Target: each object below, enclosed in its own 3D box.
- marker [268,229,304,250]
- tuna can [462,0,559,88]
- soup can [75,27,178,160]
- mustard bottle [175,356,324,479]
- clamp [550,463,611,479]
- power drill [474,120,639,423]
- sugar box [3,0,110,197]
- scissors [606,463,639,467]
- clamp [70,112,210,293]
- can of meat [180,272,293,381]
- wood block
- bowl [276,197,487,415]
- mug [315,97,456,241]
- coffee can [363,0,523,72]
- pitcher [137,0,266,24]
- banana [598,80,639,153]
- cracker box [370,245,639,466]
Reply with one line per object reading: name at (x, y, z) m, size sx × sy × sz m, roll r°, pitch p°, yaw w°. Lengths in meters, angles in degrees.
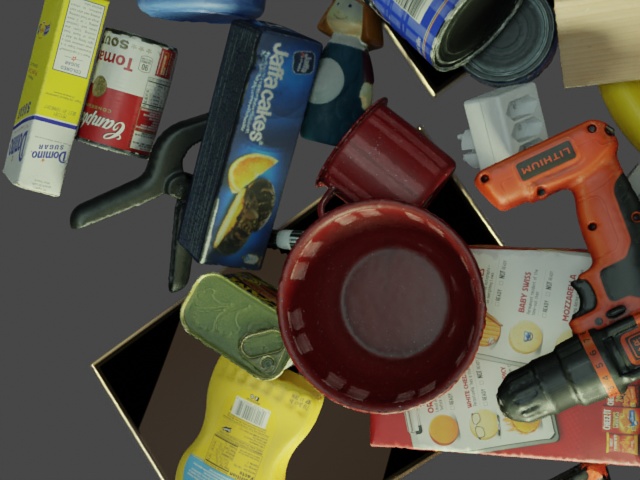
marker at (-0.006, 0.001, 0.910) m, size 0.121 × 0.020 × 0.020 m, roll 3°, pitch 92°, yaw 28°
tuna can at (0.149, -0.168, 0.865) m, size 0.086 × 0.033 × 0.086 m, roll 0°, pitch 91°, yaw 16°
soup can at (-0.170, -0.129, 0.941) m, size 0.068 × 0.068 × 0.102 m, roll 18°, pitch 95°, yaw 15°
mustard bottle at (-0.073, 0.199, 0.924) m, size 0.096 × 0.058 × 0.192 m, roll 23°, pitch 97°, yaw 13°
clamp at (0.173, 0.265, 0.855) m, size 0.165 × 0.036 × 0.210 m, roll 16°, pitch 106°, yaw 16°
power drill at (0.185, 0.022, 0.776) m, size 0.184 × 0.057 × 0.188 m, roll -26°, pitch 82°, yaw 9°
sugar box at (-0.237, -0.133, 0.947) m, size 0.048 × 0.093 × 0.176 m, roll 16°, pitch 94°, yaw -26°
scissors at (0.185, 0.201, 0.872) m, size 0.202 × 0.016 × 0.096 m, roll 16°, pitch 94°, yaw 15°
clamp at (-0.134, -0.048, 0.926) m, size 0.120 × 0.039 × 0.171 m, roll 26°, pitch 96°, yaw -29°
can of meat at (-0.055, 0.069, 0.903) m, size 0.102 × 0.083 × 0.057 m, roll 31°, pitch 99°, yaw 13°
wood block at (0.278, -0.184, 0.782) m, size 0.206 × 0.091 × 0.090 m, roll -5°, pitch 50°, yaw 16°
bowl at (0.051, 0.049, 0.816) m, size 0.162 × 0.055 × 0.162 m, roll 0°, pitch 90°, yaw 18°
mug at (0.049, -0.046, 0.863) m, size 0.081 × 0.093 × 0.117 m, roll 39°, pitch 72°, yaw 7°
coffee can at (0.076, -0.213, 0.817) m, size 0.103 × 0.102 × 0.140 m, roll -48°, pitch 71°, yaw 12°
pitcher at (-0.083, -0.307, 0.887) m, size 0.149 × 0.144 × 0.243 m, roll 7°, pitch 97°, yaw 39°
banana at (0.286, -0.078, 0.829) m, size 0.198 × 0.037 × 0.069 m, roll 34°, pitch 77°, yaw 11°
cracker box at (0.151, 0.086, 0.851) m, size 0.214 × 0.072 × 0.164 m, roll 1°, pitch 90°, yaw 17°
